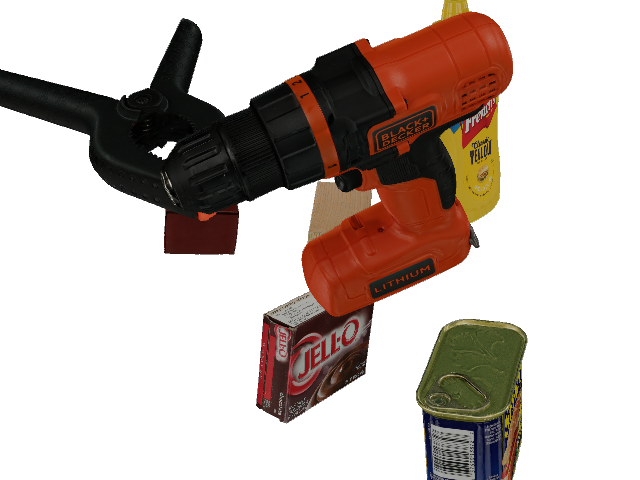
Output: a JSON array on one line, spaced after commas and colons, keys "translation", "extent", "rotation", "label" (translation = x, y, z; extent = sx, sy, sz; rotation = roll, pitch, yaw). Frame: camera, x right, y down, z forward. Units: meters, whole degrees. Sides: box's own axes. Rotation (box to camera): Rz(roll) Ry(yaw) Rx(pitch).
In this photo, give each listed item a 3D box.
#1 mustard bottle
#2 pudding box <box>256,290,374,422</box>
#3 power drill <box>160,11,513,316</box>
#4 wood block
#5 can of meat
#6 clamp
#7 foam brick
[{"translation": [0.118, -0.112, 0.919], "extent": [0.058, 0.192, 0.096], "rotation": [17, 32, 39], "label": "mustard bottle"}, {"translation": [-0.003, 0.087, 0.889], "extent": [0.039, 0.090, 0.113], "rotation": [23, 31, 30], "label": "pudding box"}, {"translation": [0.016, -0.028, 0.585], "extent": [0.184, 0.057, 0.187], "rotation": [-22, -28, -5], "label": "power drill"}, {"translation": [0.031, -0.012, 1.649], "extent": [0.091, 0.090, 0.206], "rotation": [4, 24, 2], "label": "wood block"}, {"translation": [0.099, 0.113, 0.683], "extent": [0.057, 0.084, 0.102], "rotation": [4, 30, 18], "label": "can of meat"}, {"translation": [-0.114, -0.087, 0.729], "extent": [0.164, 0.036, 0.210], "rotation": [-27, 48, -26], "label": "clamp"}, {"translation": [-0.129, -0.019, 1.150], "extent": [0.078, 0.051, 0.053], "rotation": [1, 27, -8], "label": "foam brick"}]
